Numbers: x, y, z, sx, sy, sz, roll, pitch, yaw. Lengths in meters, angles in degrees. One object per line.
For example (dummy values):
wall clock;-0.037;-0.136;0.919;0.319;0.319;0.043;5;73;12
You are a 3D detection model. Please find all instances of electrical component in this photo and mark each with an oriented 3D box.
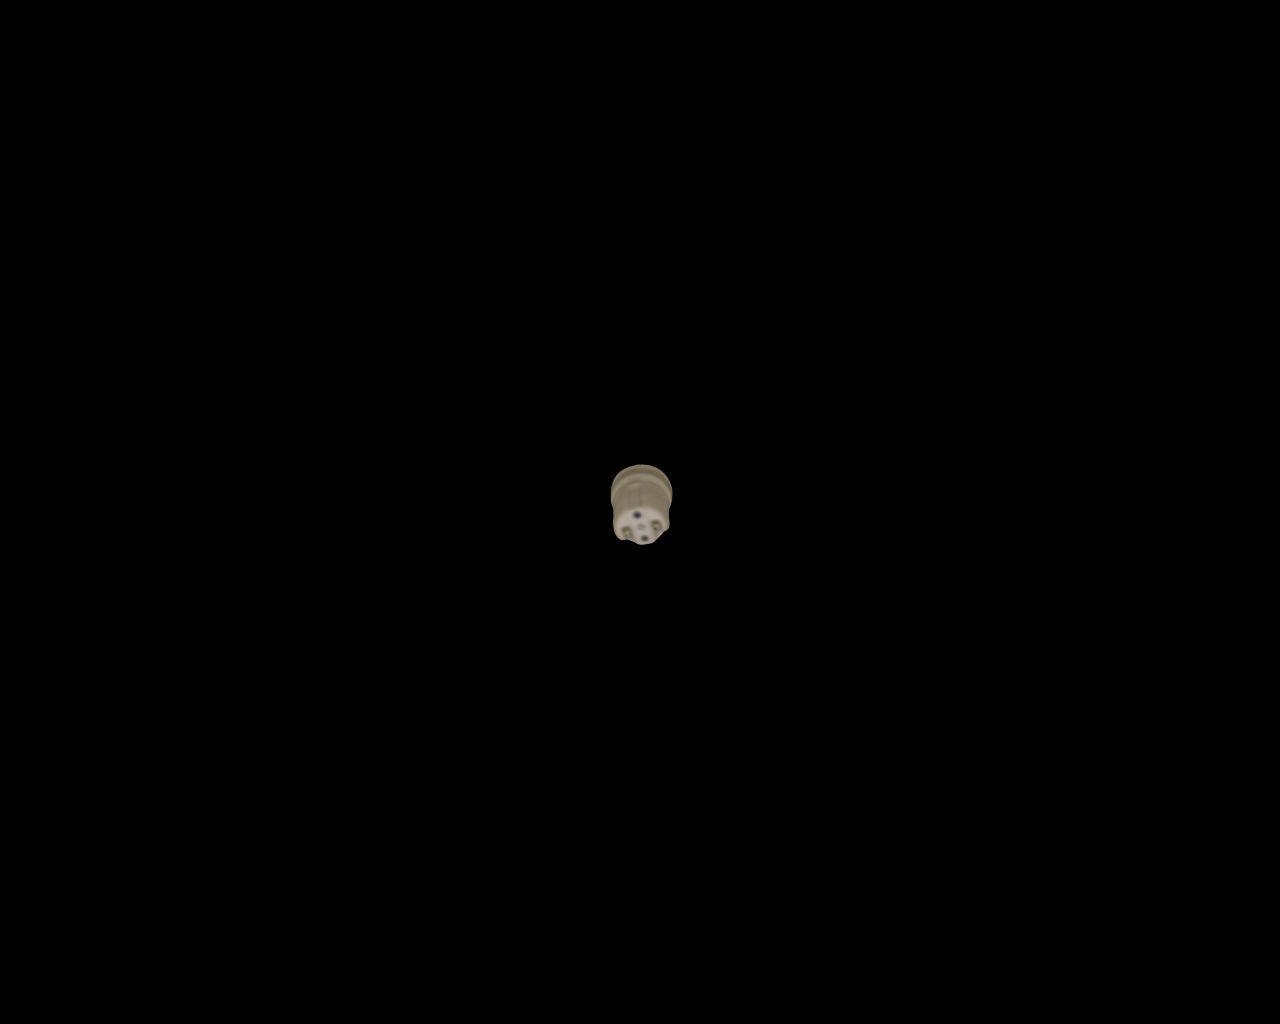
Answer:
electrical component;0.001;-0.003;0.650;0.040;0.040;0.046;0;30;0
